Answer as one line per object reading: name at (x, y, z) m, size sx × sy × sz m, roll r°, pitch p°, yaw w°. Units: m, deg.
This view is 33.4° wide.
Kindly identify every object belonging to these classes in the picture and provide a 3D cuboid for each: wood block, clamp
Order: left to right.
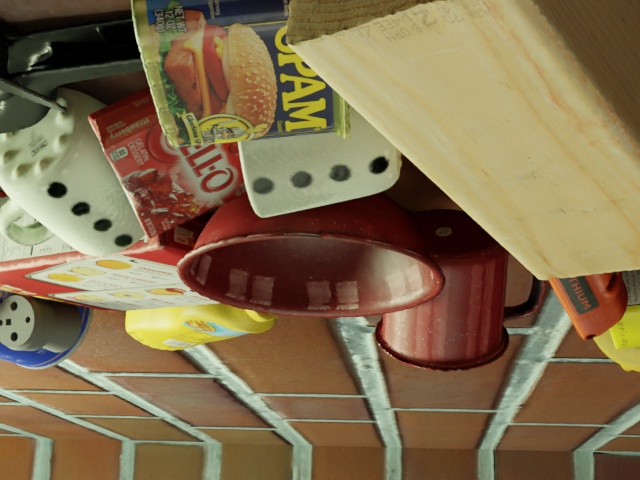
clamp at (-0.155, -0.091, 0.538) m, size 0.164 × 0.036 × 0.210 m, roll 12°, pitch 157°, yaw -30°
wood block at (0.086, -0.068, 0.430) m, size 0.090 × 0.091 × 0.205 m, roll -9°, pitch 150°, yaw 34°

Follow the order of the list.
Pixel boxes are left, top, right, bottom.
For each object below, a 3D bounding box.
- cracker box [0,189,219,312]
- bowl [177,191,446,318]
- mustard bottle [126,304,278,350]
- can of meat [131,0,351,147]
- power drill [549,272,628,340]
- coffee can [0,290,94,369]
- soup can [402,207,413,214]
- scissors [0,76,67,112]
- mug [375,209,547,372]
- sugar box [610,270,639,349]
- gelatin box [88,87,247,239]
cracker box at (-0.133, 0.002, 0.777) m, size 0.214 × 0.072 × 0.164 m, roll -8°, pitch 163°, yaw 35°
bowl at (-0.004, 0.001, 0.650) m, size 0.162 × 0.055 × 0.162 m, roll 3°, pitch 160°, yaw 1°
mustard bottle at (-0.099, 0.068, 1.035) m, size 0.096 × 0.058 × 0.192 m, roll 16°, pitch 159°, yaw -40°
can of meat at (-0.031, -0.086, 0.461) m, size 0.084 × 0.057 × 0.102 m, roll -5°, pitch 149°, yaw 0°
power drill at (0.231, 0.001, 0.624) m, size 0.188 × 0.057 × 0.184 m, roll -18°, pitch 123°, yaw 27°
coffee can at (-0.274, 0.048, 0.908) m, size 0.103 × 0.103 × 0.140 m, roll -4°, pitch 162°, yaw 20°
soup can at (0.055, 0.009, 0.798) m, size 0.069 × 0.068 × 0.102 m, roll -12°, pitch 159°, yaw 40°
scissors at (-0.209, -0.106, 0.451) m, size 0.202 × 0.016 × 0.096 m, roll 16°, pitch 156°, yaw 3°
mug at (0.096, 0.030, 0.722) m, size 0.117 × 0.081 × 0.093 m, roll -2°, pitch -155°, yaw -4°
sugar box at (0.283, 0.036, 0.714) m, size 0.176 × 0.048 × 0.093 m, roll -6°, pitch 159°, yaw 19°
gelatin box at (-0.074, -0.047, 0.570) m, size 0.073 × 0.030 × 0.089 m, roll -26°, pitch 148°, yaw -7°
